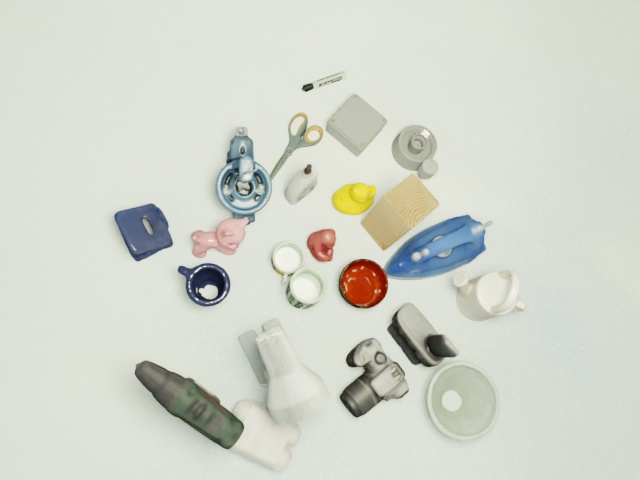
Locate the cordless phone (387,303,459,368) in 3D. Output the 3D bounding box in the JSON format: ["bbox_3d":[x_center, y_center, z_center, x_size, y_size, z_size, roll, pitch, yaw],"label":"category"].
[{"bbox_3d":[0.231,0.200,1.233,0.094,0.185,0.147,-40,85,-17],"label":"cordless phone"}]

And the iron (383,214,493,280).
[{"bbox_3d":[0.271,0.019,1.309,0.259,0.141,0.118,-23,81,-15],"label":"iron"}]

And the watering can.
[{"bbox_3d":[0.380,0.121,1.276,0.173,0.194,0.101,0,76,-10],"label":"watering can"}]

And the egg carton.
[{"bbox_3d":[-0.118,0.400,1.178,0.150,0.069,0.107,25,73,-3],"label":"egg carton"}]

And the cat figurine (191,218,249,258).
[{"bbox_3d":[-0.216,-0.009,1.240,0.128,0.117,0.067,-8,77,-12],"label":"cat figurine"}]

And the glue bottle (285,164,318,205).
[{"bbox_3d":[-0.035,-0.134,1.276,0.078,0.173,0.037,-38,84,-17],"label":"glue bottle"}]

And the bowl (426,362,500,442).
[{"bbox_3d":[0.304,0.355,1.264,0.167,0.074,0.167,3,75,-10],"label":"bowl"}]

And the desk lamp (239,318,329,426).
[{"bbox_3d":[-0.080,0.257,1.146,0.118,0.213,0.203,-26,81,-15],"label":"desk lamp"}]

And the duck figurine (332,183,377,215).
[{"bbox_3d":[0.084,-0.104,1.336,0.105,0.086,0.077,-11,78,-13],"label":"duck figurine"}]

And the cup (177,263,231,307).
[{"bbox_3d":[-0.249,0.096,1.219,0.118,0.095,0.092,29,73,-2],"label":"cup"}]

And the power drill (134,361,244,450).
[{"bbox_3d":[-0.251,0.313,1.103,0.229,0.208,0.076,35,73,0],"label":"power drill"}]

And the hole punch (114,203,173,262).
[{"bbox_3d":[-0.376,-0.023,1.228,0.101,0.091,0.108,-27,82,-15],"label":"hole punch"}]

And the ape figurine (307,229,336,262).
[{"bbox_3d":[0.012,0.005,1.292,0.076,0.092,0.078,37,73,1],"label":"ape figurine"}]

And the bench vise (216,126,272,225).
[{"bbox_3d":[-0.175,-0.153,1.231,0.122,0.219,0.207,-20,80,-14],"label":"bench vise"}]

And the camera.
[{"bbox_3d":[0.103,0.302,1.227,0.137,0.100,0.143,-36,84,-17],"label":"camera"}]
